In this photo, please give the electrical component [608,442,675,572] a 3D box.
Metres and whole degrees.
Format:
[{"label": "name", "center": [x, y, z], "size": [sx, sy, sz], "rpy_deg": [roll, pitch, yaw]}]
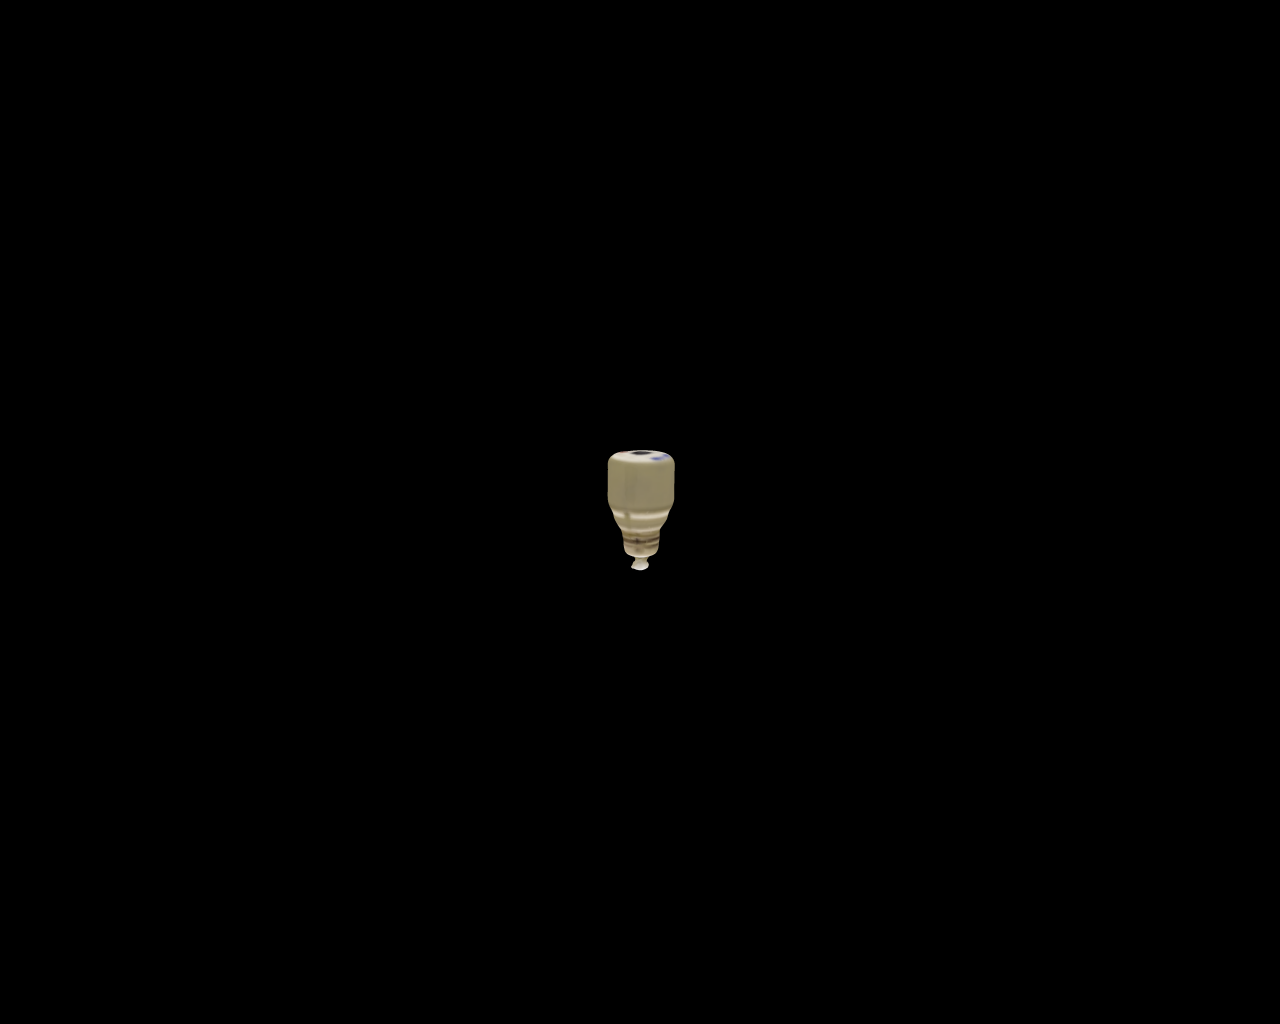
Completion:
[{"label": "electrical component", "center": [0.001, -0.003, 0.650], "size": [0.040, 0.078, 0.040], "rpy_deg": [0, 13, 0]}]
